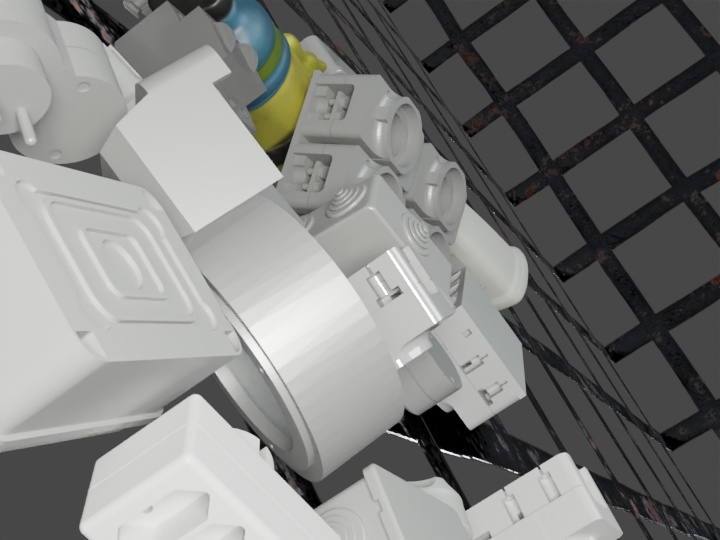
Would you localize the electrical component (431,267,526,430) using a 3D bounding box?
[{"bbox_3d":[0.088,0.064,0.906,0.089,0.062,0.150,54,13,-5],"label":"electrical component"}]

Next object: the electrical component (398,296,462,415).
[{"bbox_3d":[0.032,0.033,0.751,0.138,0.074,0.052,50,14,-23],"label":"electrical component"}]

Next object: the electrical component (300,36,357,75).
[{"bbox_3d":[-0.034,-0.147,0.962,0.057,0.078,0.113,57,12,23],"label":"electrical component"}]

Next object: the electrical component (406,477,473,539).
[{"bbox_3d":[0.039,0.144,0.565,0.043,0.043,0.062,44,18,-40],"label":"electrical component"}]

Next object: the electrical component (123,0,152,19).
[{"bbox_3d":[-0.144,-0.215,0.760,0.121,0.063,0.078,35,24,-58],"label":"electrical component"}]

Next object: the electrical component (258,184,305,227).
[{"bbox_3d":[-0.075,-0.029,0.571,0.099,0.048,0.099,50,14,-14],"label":"electrical component"}]

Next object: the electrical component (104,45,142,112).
[{"bbox_3d":[-0.127,-0.089,0.557,0.046,0.040,0.040,49,12,1],"label":"electrical component"}]

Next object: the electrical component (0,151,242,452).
[{"bbox_3d":[-0.099,0.013,0.356,0.078,0.057,0.113,58,13,12],"label":"electrical component"}]

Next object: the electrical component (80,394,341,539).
[{"bbox_3d":[-0.049,0.082,0.385,0.083,0.047,0.075,50,14,-23],"label":"electrical component"}]

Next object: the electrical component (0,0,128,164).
[{"bbox_3d":[-0.146,-0.080,0.431,0.138,0.052,0.073,37,22,-55],"label":"electrical component"}]

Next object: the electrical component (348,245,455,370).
[{"bbox_3d":[0.003,0.034,0.606,0.055,0.089,0.050,57,13,6],"label":"electrical component"}]

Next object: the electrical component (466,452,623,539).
[{"bbox_3d":[0.110,0.164,0.666,0.050,0.089,0.055,39,20,-51],"label":"electrical component"}]

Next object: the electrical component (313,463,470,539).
[{"bbox_3d":[0.022,0.146,0.481,0.100,0.048,0.099,40,20,-50],"label":"electrical component"}]

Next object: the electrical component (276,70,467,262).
[{"bbox_3d":[0.018,-0.054,0.803,0.186,0.060,0.105,43,58,-56],"label":"electrical component"}]

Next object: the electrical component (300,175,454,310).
[{"bbox_3d":[0.000,0.000,0.667,0.099,0.100,0.048,50,26,-23],"label":"electrical component"}]
